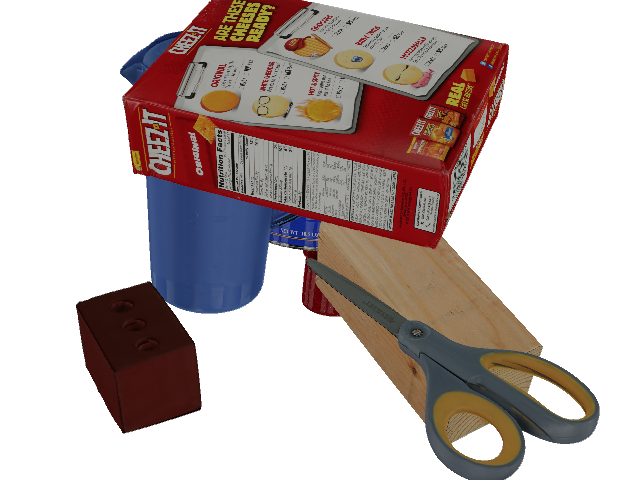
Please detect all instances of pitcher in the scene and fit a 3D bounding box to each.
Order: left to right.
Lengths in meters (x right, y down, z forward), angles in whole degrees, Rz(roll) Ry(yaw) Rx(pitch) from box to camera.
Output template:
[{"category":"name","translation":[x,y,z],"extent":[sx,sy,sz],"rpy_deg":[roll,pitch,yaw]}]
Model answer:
[{"category":"pitcher","translation":[-0.087,-0.057,0.965],"extent":[0.149,0.243,0.144],"rpy_deg":[31,40,34]}]

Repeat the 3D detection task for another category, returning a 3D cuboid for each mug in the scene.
[{"category":"mug","translation":[0.028,0.058,1.497],"extent":[0.117,0.081,0.093],"rpy_deg":[18,24,26]}]

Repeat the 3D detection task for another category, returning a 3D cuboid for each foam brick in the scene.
[{"category":"foam brick","translation":[-0.114,0.072,0.666],"extent":[0.052,0.051,0.078],"rpy_deg":[-16,36,-24]}]

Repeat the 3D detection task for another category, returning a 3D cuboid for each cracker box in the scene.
[{"category":"cracker box","translation":[0.002,-0.088,0.715],"extent":[0.214,0.072,0.164],"rpy_deg":[14,42,14]}]

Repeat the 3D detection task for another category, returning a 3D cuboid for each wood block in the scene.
[{"category":"wood block","translation":[0.087,0.064,0.936],"extent":[0.090,0.091,0.206],"rpy_deg":[-23,53,-22]}]

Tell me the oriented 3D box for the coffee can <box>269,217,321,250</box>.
[{"category":"coffee can","translation":[-0.006,-0.068,1.148],"extent":[0.103,0.140,0.103],"rpy_deg":[4,12,-1]}]

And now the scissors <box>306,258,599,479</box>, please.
[{"category":"scissors","translation":[0.048,0.067,0.574],"extent":[0.202,0.016,0.096],"rpy_deg":[21,43,29]}]
